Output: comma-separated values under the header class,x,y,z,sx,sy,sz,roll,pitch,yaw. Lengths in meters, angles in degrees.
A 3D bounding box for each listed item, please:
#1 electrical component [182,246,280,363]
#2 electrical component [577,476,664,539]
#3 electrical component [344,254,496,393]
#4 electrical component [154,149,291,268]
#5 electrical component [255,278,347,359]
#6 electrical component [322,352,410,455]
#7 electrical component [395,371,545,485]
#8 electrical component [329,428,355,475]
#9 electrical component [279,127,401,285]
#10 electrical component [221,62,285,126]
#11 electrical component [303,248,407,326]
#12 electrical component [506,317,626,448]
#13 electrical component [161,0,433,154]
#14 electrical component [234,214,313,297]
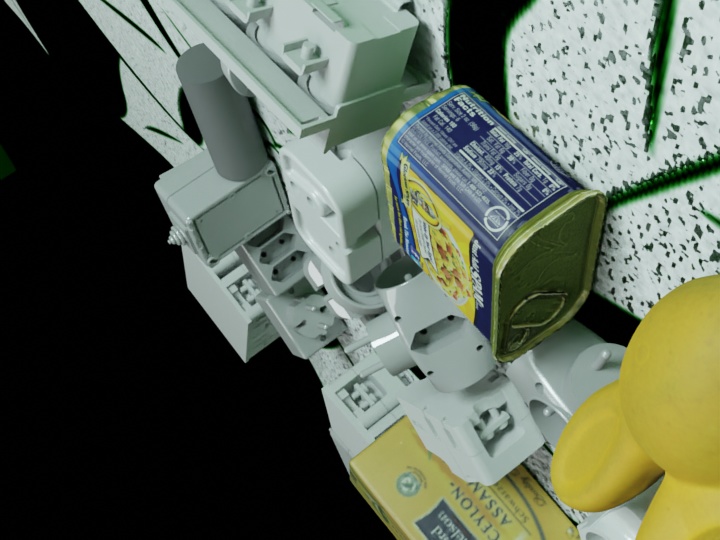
class,x,y,z,sx,sy,sz,roll,pitch,yaw
electrical component,-0.122,0.017,1.084,0.105,0.060,0.186,52,165,9
electrical component,0.177,0.161,0.500,0.150,0.062,0.089,50,165,12
electrical component,0.030,0.038,0.645,0.077,0.079,0.043,59,-171,-18
electrical component,-0.113,-0.054,0.831,0.061,0.096,0.061,44,163,33
electrical component,-0.046,0.038,0.927,0.065,0.047,0.077,57,165,-13
electrical component,0.043,0.148,0.876,0.150,0.062,0.089,46,163,25
electrical component,0.072,0.099,0.701,0.055,0.050,0.089,60,164,-19
electrical component,0.020,0.162,0.976,0.061,0.062,0.096,41,161,39
electrical component,-0.001,-0.043,0.590,0.053,0.059,0.095,47,164,24
electrical component,-0.044,-0.112,0.596,0.055,0.048,0.066,34,157,32
electrical component,0.000,0.000,0.688,0.078,0.058,0.057,55,168,-5
electrical component,0.112,0.058,0.502,0.077,0.044,0.079,49,164,16
electrical component,-0.031,-0.120,0.498,0.121,0.079,0.063,46,142,25
electrical component,-0.080,-0.019,0.902,0.065,0.047,0.077,57,165,-15
